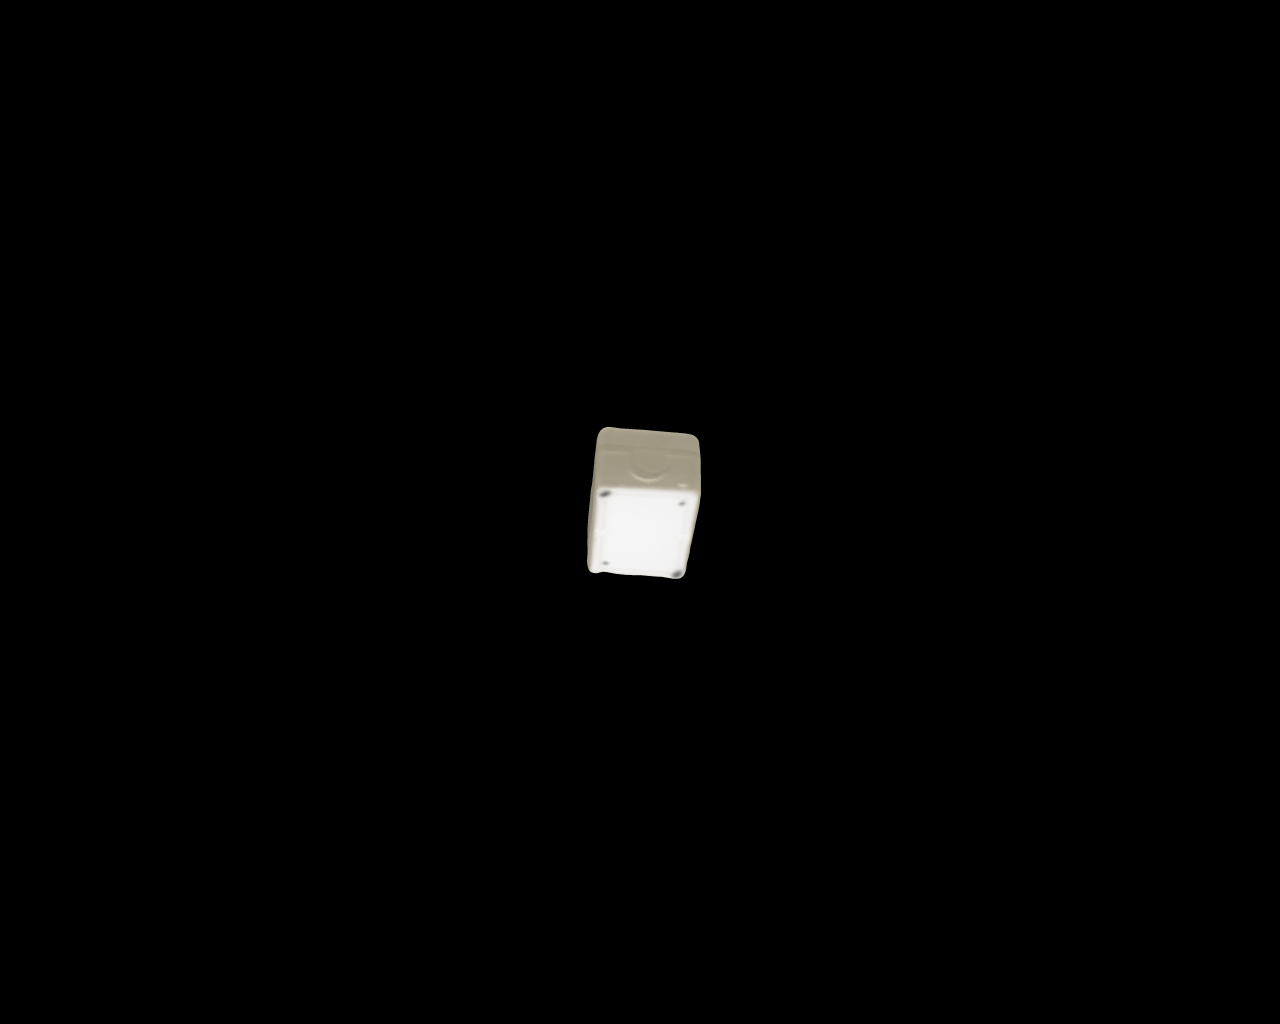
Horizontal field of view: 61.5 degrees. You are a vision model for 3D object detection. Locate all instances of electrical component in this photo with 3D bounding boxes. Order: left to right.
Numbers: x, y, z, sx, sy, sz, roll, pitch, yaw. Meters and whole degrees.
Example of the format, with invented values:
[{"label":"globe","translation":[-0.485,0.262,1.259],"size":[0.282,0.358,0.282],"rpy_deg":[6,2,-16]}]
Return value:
[{"label":"electrical component","translation":[0.001,-0.003,0.650],"size":[0.062,0.061,0.096],"rpy_deg":[4,-43,-4]}]
